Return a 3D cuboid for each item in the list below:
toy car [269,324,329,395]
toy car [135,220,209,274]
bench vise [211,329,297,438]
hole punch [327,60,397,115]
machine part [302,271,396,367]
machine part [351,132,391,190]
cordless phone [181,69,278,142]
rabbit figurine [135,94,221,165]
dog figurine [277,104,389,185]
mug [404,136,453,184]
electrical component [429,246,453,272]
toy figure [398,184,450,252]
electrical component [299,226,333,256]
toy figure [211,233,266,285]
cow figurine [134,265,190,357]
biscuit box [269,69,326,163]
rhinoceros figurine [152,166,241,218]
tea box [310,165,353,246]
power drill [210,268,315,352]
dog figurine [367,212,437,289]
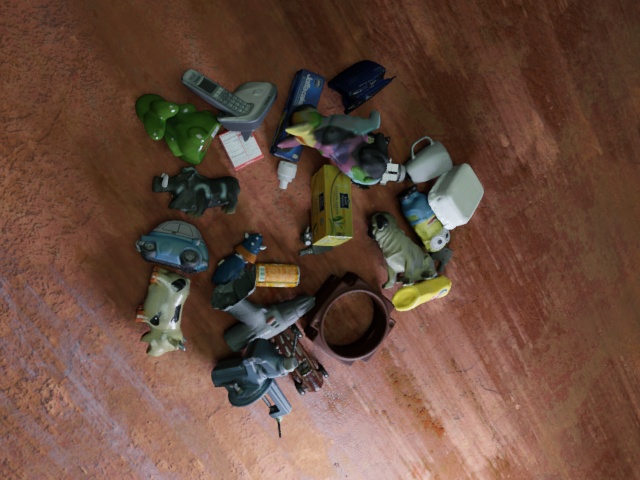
[{"bbox_3d":[-0.053,0.299,1.339,0.089,0.053,0.202,-31,110,-7],"label":"toy car"},{"bbox_3d":[-0.314,0.009,1.176,0.162,0.109,0.103,17,72,-9],"label":"toy car"},{"bbox_3d":[-0.128,0.339,1.264,0.224,0.129,0.240,-22,117,12],"label":"bench vise"},{"bbox_3d":[0.090,-0.357,1.231,0.142,0.116,0.092,-34,101,-10],"label":"hole punch"},{"bbox_3d":[0.074,0.198,1.343,0.201,0.087,0.201,39,85,-21],"label":"machine part"},{"bbox_3d":[0.115,-0.191,1.298,0.084,0.039,0.138,17,100,4],"label":"machine part"},{"bbox_3d":[-0.193,-0.312,1.137,0.184,0.089,0.146,33,50,-14],"label":"cordless phone"},{"bbox_3d":[-0.310,-0.237,1.109,0.170,0.159,0.121,29,100,-6],"label":"rabbit figurine"},{"bbox_3d":[0.023,-0.205,1.165,0.219,0.108,0.191,-6,76,-19],"label":"dog figurine"},{"bbox_3d":[0.259,-0.195,1.333,0.107,0.081,0.109,-33,116,-1],"label":"mug"},{"bbox_3d":[0.323,0.036,1.430,0.063,0.021,0.094,20,92,-21],"label":"electrical component"},{"bbox_3d":[0.263,-0.053,1.363,0.082,0.089,0.180,-35,101,4],"label":"toy figure"},{"bbox_3d":[-0.001,-0.003,1.300,0.102,0.045,0.078,-9,101,-17],"label":"electrical component"},{"bbox_3d":[-0.187,0.047,1.242,0.064,0.058,0.154,44,80,-27],"label":"toy figure"},{"bbox_3d":[-0.344,0.167,1.200,0.127,0.085,0.194,19,93,-15],"label":"cow figurine"},{"bbox_3d":[-0.051,-0.281,1.222,0.063,0.059,0.202,17,94,-21],"label":"biscuit box"},{"bbox_3d":[-0.268,-0.106,1.176,0.190,0.073,0.112,0,102,-19],"label":"rhinoceros figurine"},{"bbox_3d":[0.025,-0.077,1.239,0.068,0.098,0.169,4,74,-20],"label":"tea box"},{"bbox_3d":[-0.140,0.152,1.239,0.232,0.086,0.207,-33,142,-1],"label":"power drill"},{"bbox_3d":[0.212,0.014,1.357,0.172,0.121,0.190,-9,86,-50],"label":"dog figurine"}]
